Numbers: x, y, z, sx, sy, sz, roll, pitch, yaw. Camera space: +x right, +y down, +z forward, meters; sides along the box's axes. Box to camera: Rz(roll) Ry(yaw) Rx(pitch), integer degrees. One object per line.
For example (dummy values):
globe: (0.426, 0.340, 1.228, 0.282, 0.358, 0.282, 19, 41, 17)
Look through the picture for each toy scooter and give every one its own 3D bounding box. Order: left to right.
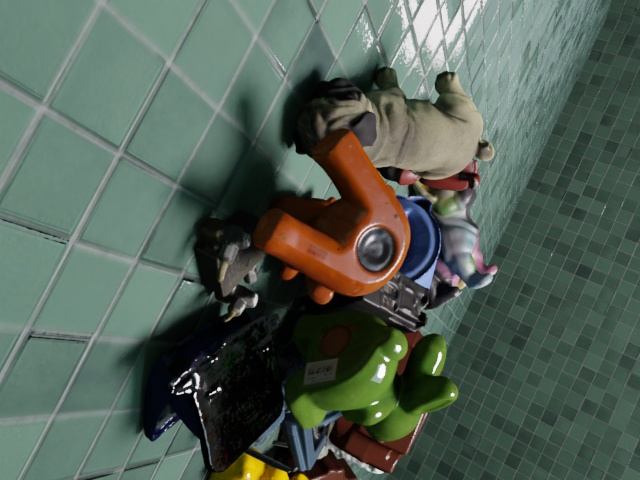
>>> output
toy scooter: (0.179, -0.125, 0.771, 0.184, 0.135, 0.075, -49, 151, -37)

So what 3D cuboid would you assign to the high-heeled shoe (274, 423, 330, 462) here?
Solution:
high-heeled shoe: (-0.048, 0.362, 0.851, 0.248, 0.086, 0.145, -64, 157, -15)

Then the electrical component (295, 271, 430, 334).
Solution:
electrical component: (0.041, 0.067, 0.617, 0.134, 0.115, 0.058, 28, 55, -30)

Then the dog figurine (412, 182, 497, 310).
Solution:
dog figurine: (0.207, -0.007, 0.946, 0.191, 0.219, 0.108, -31, 172, 31)

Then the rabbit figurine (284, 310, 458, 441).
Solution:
rabbit figurine: (0.065, 0.151, 0.585, 0.170, 0.159, 0.121, 54, 21, -36)

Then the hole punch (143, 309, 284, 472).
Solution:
hole punch: (-0.102, 0.128, 0.496, 0.142, 0.092, 0.115, -26, 118, -51)

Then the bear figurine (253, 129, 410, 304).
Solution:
bear figurine: (-0.006, -0.017, 0.497, 0.131, 0.196, 0.120, 41, 81, -25)

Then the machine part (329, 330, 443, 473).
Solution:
machine part: (0.099, 0.237, 0.819, 0.201, 0.087, 0.201, -62, 179, -17)

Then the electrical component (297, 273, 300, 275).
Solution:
electrical component: (-0.001, -0.002, 0.642, 0.094, 0.021, 0.063, -42, 149, -35)

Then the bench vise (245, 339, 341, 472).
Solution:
bench vise: (-0.029, 0.215, 0.674, 0.224, 0.129, 0.240, -54, 145, -46)

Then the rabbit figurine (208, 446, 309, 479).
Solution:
rabbit figurine: (-0.062, 0.351, 0.684, 0.122, 0.173, 0.162, -63, 153, -14)

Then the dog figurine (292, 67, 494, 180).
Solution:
dog figurine: (0.082, -0.103, 0.541, 0.190, 0.173, 0.121, -40, 137, -59)

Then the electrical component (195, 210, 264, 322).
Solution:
electrical component: (-0.075, 0.021, 0.475, 0.078, 0.045, 0.102, -42, 148, -41)

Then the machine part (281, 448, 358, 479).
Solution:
machine part: (-0.019, 0.411, 0.829, 0.179, 0.056, 0.179, -11, 114, -26)
